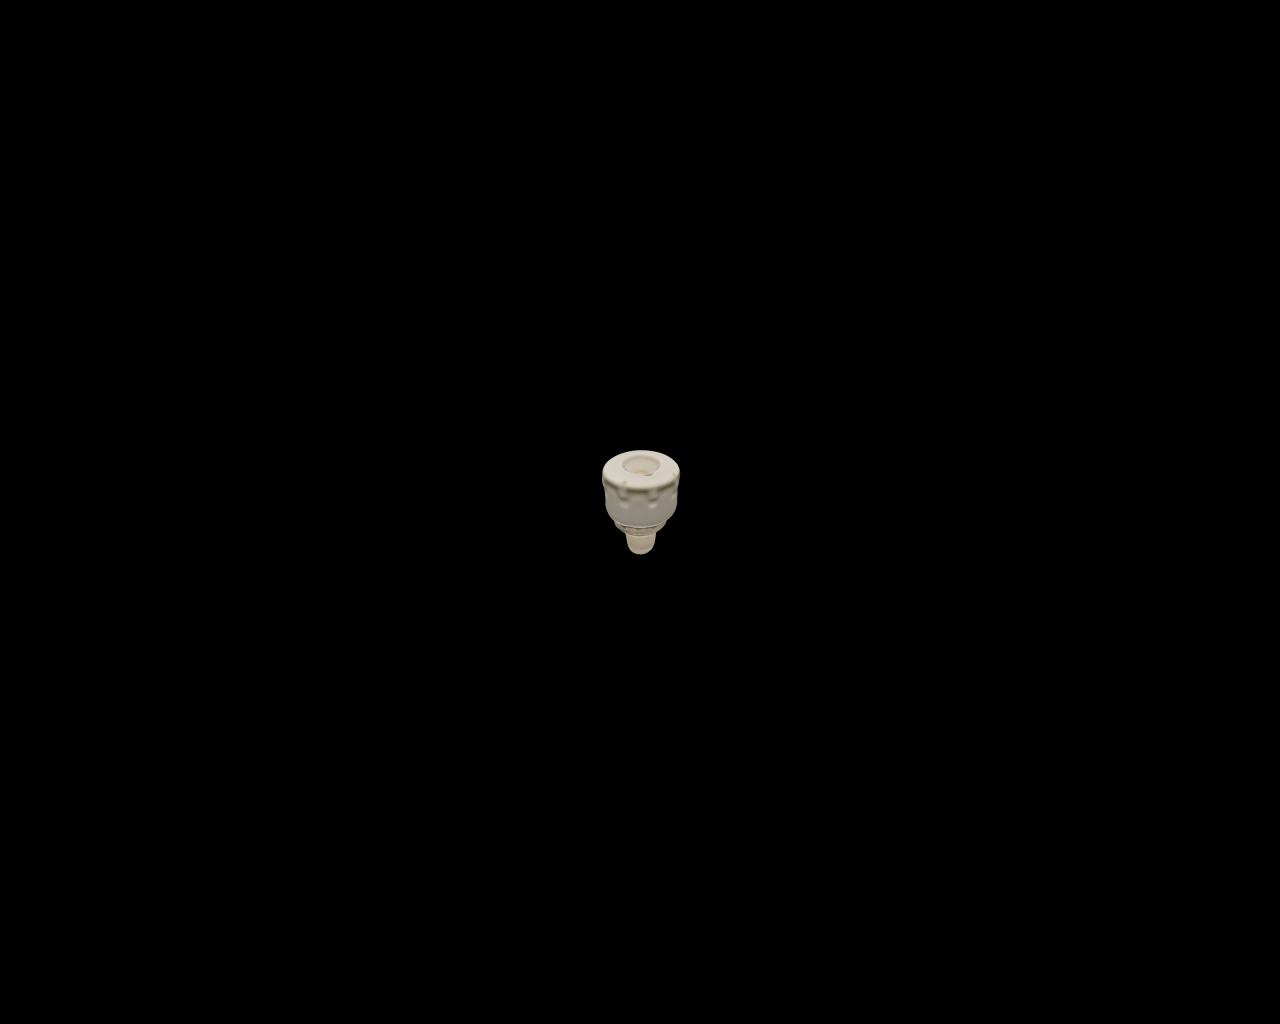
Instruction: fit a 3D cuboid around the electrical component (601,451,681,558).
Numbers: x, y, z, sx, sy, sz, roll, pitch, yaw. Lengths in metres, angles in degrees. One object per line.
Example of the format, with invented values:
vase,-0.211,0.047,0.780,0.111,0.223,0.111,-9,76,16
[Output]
electrical component,0.001,-0.003,0.650,0.048,0.062,0.048,0,30,0
